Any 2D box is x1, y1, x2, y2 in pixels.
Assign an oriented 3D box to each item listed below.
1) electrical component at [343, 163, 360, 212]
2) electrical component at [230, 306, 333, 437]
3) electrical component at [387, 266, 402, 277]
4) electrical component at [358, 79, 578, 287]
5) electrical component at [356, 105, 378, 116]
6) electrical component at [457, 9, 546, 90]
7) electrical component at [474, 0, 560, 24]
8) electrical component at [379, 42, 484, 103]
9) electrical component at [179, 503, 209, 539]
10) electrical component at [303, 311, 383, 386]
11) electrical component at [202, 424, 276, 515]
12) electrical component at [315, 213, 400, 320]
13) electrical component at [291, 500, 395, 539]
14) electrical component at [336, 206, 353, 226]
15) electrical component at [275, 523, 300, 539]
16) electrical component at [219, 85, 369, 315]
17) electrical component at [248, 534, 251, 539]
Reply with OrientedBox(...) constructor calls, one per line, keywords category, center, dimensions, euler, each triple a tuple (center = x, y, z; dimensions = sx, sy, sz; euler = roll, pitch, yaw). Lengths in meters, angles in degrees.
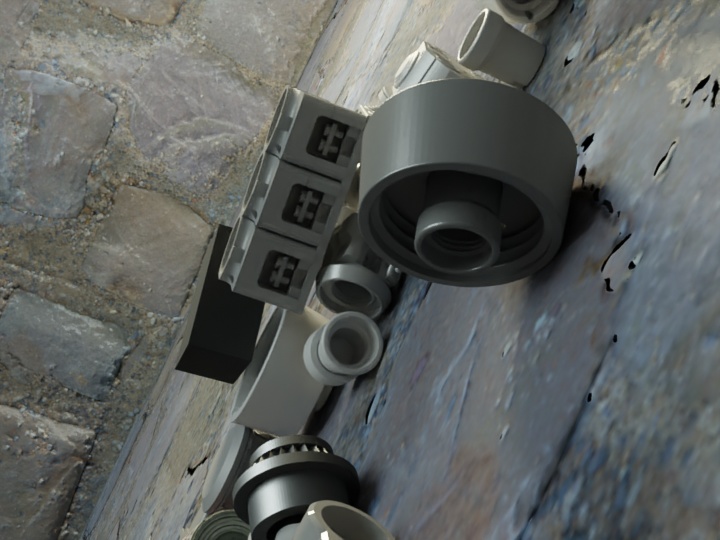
OrientedBox(category="electrical component", center=(0.012, -0.066, 0.824), dimensions=(0.079, 0.043, 0.077), euler=(-12, 61, 33))
OrientedBox(category="electrical component", center=(-0.053, 0.081, 0.846), dimensions=(0.108, 0.060, 0.108), euler=(-62, 10, 20))
OrientedBox(category="electrical component", center=(0.037, -0.032, 0.727), dimensions=(0.079, 0.044, 0.077), euler=(-67, 11, -13))
OrientedBox(category="electrical component", center=(0.050, -0.033, 0.524), dimensions=(0.108, 0.108, 0.060), euler=(130, 156, -52))
OrientedBox(category="electrical component", center=(0.004, -0.108, 1.034), dimensions=(0.099, 0.048, 0.099), euler=(-62, 11, 12))
OrientedBox(category="electrical component", center=(0.094, -0.144, 0.710), dimensions=(0.040, 0.046, 0.040), euler=(-60, 12, 22))
OrientedBox(category="electrical component", center=(0.109, -0.195, 0.738), dimensions=(0.055, 0.055, 0.047), euler=(-62, 15, 11))
OrientedBox(category="electrical component", center=(0.057, -0.113, 0.728), dimensions=(0.051, 0.080, 0.080), euler=(-55, 14, 19))
OrientedBox(category="electrical component", center=(-0.127, 0.228, 0.914), dimensions=(0.063, 0.042, 0.081), euler=(-64, 12, -4))
OrientedBox(category="electrical component", center=(-0.013, 0.057, 0.762), dimensions=(0.045, 0.045, 0.055), euler=(-69, 11, -21))
OrientedBox(category="electrical component", center=(-0.091, 0.165, 0.867), dimensions=(0.080, 0.051, 0.080), euler=(-60, 12, 22))
OrientedBox(category="electrical component", center=(0.000, 0.000, 0.793), dimensions=(0.078, 0.058, 0.057), euler=(-38, 27, 51))
OrientedBox(category="electrical component", center=(-0.015, 0.171, 0.499), dimensions=(0.073, 0.052, 0.138), euler=(-62, 11, 10))
OrientedBox(category="electrical component", center=(-0.023, -0.032, 0.920), dimensions=(0.079, 0.077, 0.044), euler=(-68, 11, -17))
OrientedBox(category="electrical component", center=(-0.034, 0.183, 0.582), dimensions=(0.043, 0.043, 0.081), euler=(-54, 15, 42))
OrientedBox(category="electrical component", center=(-0.050, -0.055, 0.797), dimensions=(0.089, 0.062, 0.150), euler=(-126, 56, -76))
OrientedBox(category="electrical component", center=(-0.058, 0.182, 0.721), dimensions=(0.035, 0.035, 0.061), euler=(-60, 10, 21))
